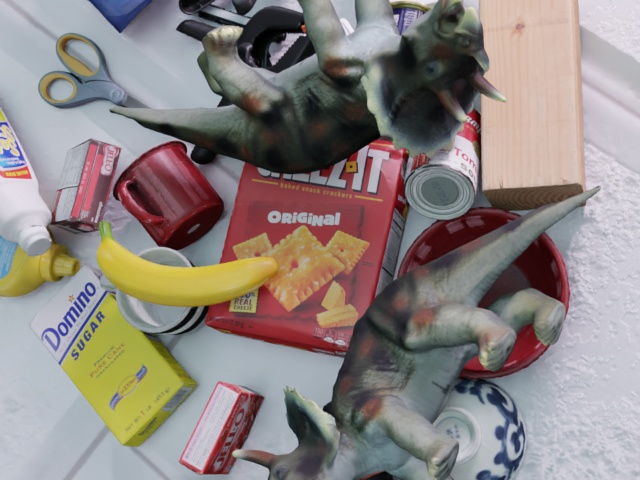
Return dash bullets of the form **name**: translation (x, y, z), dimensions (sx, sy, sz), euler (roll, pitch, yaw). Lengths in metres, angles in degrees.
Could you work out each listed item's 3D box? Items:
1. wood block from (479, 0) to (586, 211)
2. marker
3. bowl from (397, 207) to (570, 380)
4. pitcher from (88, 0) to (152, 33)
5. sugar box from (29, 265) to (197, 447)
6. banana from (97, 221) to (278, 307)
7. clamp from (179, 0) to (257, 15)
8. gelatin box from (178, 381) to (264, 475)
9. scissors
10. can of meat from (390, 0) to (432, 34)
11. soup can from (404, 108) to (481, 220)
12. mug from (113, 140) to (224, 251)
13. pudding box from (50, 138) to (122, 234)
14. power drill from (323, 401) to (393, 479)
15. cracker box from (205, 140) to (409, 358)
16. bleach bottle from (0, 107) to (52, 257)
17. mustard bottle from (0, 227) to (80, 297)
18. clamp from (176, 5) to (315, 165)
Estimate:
- **wood block**: translation (0.203, -0.139, 1.018), dimensions (0.091, 0.090, 0.206), euler (-3, 77, 17)
- **marker**: translation (-0.090, -0.239, 1.163), dimensions (0.121, 0.020, 0.020), euler (22, 85, 20)
- **bowl**: translation (0.155, 0.053, 1.007), dimensions (0.162, 0.055, 0.162), euler (-4, 77, 16)
- **pitcher**: translation (-0.175, -0.346, 1.154), dimensions (0.243, 0.145, 0.149), euler (-42, 87, 1)
- **sugar box**: translation (-0.217, 0.119, 1.108), dimensions (0.093, 0.048, 0.176), euler (-46, 71, 3)
- **banana**: translation (-0.139, 0.030, 1.023), dimensions (0.198, 0.037, 0.069), euler (13, 82, 17)
- **clamp**: translation (-0.075, -0.295, 1.142), dimensions (0.120, 0.039, 0.171), euler (10, 51, 41)
- **gelatin box**: translation (-0.094, 0.185, 1.042), dimensions (0.030, 0.073, 0.089), euler (24, 85, 19)
- **scissors**: translation (-0.243, -0.151, 1.191), dimensions (0.096, 0.016, 0.202), euler (-43, 70, 5)
- **can of meat**: translation (0.097, -0.178, 1.052), dimensions (0.058, 0.101, 0.084), euler (5, 81, 46)
- **soup can**: translation (0.119, -0.076, 1.014), dimensions (0.068, 0.068, 0.102), euler (-1, 43, 16)
- **mug**: translation (-0.159, -0.041, 1.092), dimensions (0.093, 0.117, 0.081), euler (-46, 74, 23)
- **pudding box**: translation (-0.249, -0.055, 1.125), dimensions (0.039, 0.114, 0.090), euler (18, 81, -25)
- **power drill**: translation (-0.011, 0.265, 1.008), dimensions (0.188, 0.057, 0.184), euler (-28, 72, 9)
- **cracker box**: translation (-0.007, 0.001, 1.058), dimensions (0.164, 0.072, 0.213), euler (10, 80, 18)
- **bleach bottle**: translation (-0.350, -0.079, 1.144), dimensions (0.068, 0.102, 0.251), euler (-46, 62, 14)
- **mustard bottle**: translation (-0.348, 0.011, 1.163), dimensions (0.192, 0.058, 0.096), euler (11, 72, 18)
- **clamp**: translation (-0.075, -0.191, 1.103), dimensions (0.210, 0.036, 0.164), euler (-27, 69, 37)
